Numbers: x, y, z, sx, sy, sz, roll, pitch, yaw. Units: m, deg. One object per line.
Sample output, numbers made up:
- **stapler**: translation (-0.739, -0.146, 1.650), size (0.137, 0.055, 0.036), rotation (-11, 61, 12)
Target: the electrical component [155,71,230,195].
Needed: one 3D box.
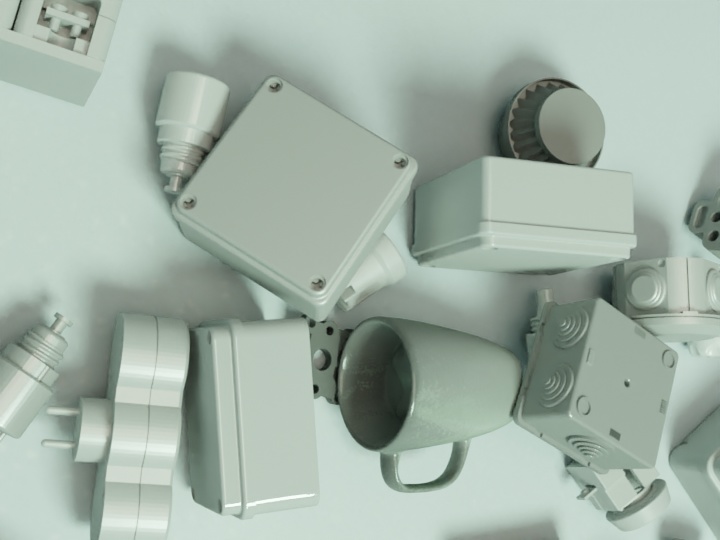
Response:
- **electrical component**: translation (-0.105, -0.085, 0.655), size (0.040, 0.040, 0.078), rotation (14, 81, -19)

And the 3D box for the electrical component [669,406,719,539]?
- **electrical component**: translation (0.290, 0.158, 0.776), size (0.078, 0.057, 0.113), rotation (-37, 99, -19)

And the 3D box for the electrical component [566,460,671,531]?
- **electrical component**: translation (0.182, 0.146, 0.743), size (0.066, 0.048, 0.055), rotation (-35, 91, -19)

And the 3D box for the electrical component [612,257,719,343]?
- **electrical component**: translation (0.214, 0.022, 0.747), size (0.080, 0.080, 0.051), rotation (4, 80, -20)

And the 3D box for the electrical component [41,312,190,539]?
- **electrical component**: translation (-0.145, 0.093, 0.620), size (0.074, 0.052, 0.138), rotation (8, 83, -20)

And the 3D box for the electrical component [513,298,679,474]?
- **electrical component**: translation (0.155, 0.075, 0.695), size (0.100, 0.048, 0.099), rotation (32, 63, -27)

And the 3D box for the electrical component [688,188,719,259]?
- **electrical component**: translation (0.291, -0.027, 0.785), size (0.057, 0.078, 0.058), rotation (29, 75, -36)

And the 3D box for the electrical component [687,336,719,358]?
- **electrical component**: translation (0.257, 0.033, 0.786), size (0.035, 0.035, 0.061), rotation (3, 82, -20)

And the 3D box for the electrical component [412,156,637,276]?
- **electrical component**: translation (0.103, -0.032, 0.693), size (0.109, 0.109, 0.056), rotation (4, 82, -20)

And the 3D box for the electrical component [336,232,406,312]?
- **electrical component**: translation (0.000, 0.000, 0.689), size (0.046, 0.040, 0.040), rotation (-35, 99, -14)

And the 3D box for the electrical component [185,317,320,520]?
- **electrical component**: translation (-0.067, 0.085, 0.637), size (0.057, 0.078, 0.113), rotation (-3, 87, -24)

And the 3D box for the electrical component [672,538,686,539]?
- **electrical component**: translation (0.236, 0.218, 0.762), size (0.040, 0.040, 0.046), rotation (16, 86, -19)

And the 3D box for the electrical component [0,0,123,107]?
- **electrical component**: translation (-0.213, -0.151, 0.593), size (0.150, 0.089, 0.061), rotation (17, 80, -19)

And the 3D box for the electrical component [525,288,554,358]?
- **electrical component**: translation (0.130, 0.043, 0.737), size (0.035, 0.035, 0.061), rotation (-5, 85, -21)

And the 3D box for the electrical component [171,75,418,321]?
- **electrical component**: translation (-0.039, -0.043, 0.651), size (0.109, 0.056, 0.108), rotation (32, 75, 7)

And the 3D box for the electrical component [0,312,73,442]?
- **electrical component**: translation (-0.192, 0.059, 0.612), size (0.040, 0.040, 0.078), rotation (38, 74, -14)
